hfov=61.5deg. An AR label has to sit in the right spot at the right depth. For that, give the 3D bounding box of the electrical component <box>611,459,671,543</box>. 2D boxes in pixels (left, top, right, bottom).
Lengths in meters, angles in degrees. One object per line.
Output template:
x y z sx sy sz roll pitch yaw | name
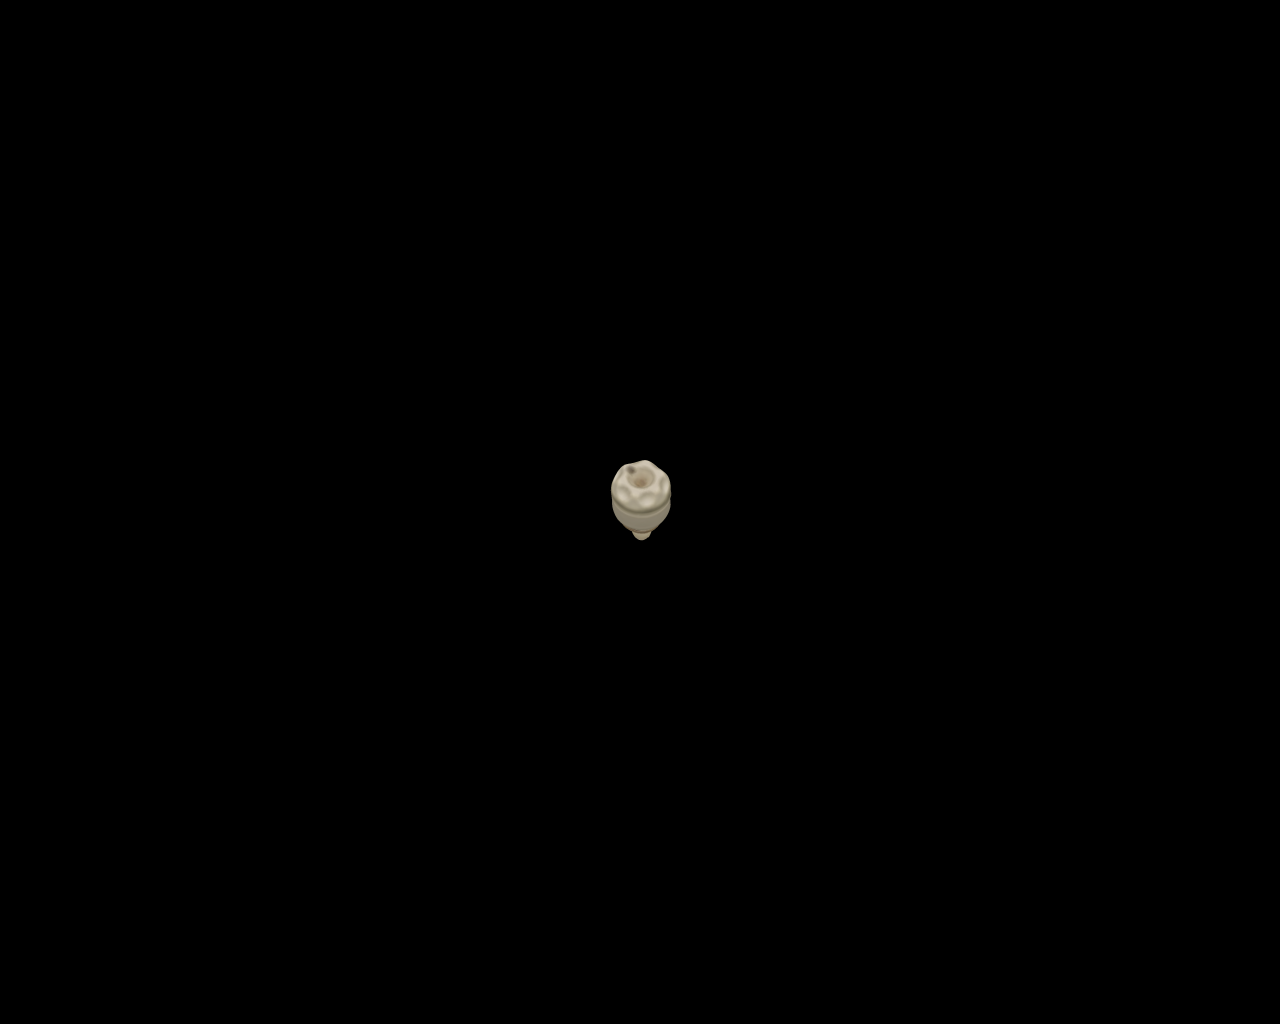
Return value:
0.001 -0.003 0.650 0.035 0.035 0.061 0 -36 0 | electrical component
